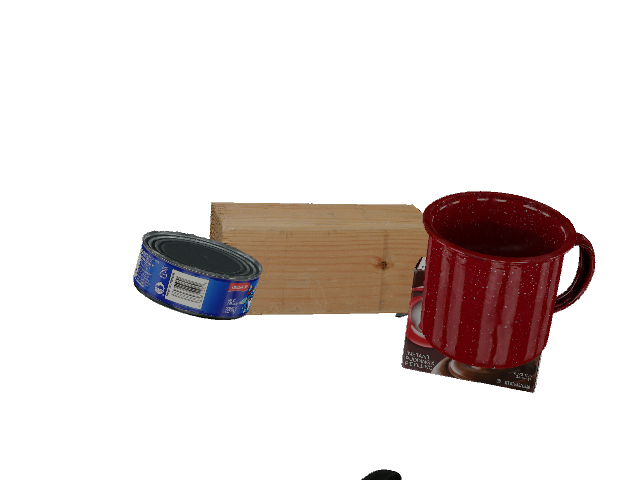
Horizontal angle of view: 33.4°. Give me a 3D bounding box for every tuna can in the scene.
[{"bbox_3d":[-0.086,0.024,0.741,0.086,0.034,0.086,16,13,-4],"label":"tuna can"}]

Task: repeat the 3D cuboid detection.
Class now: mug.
[{"bbox_3d":[0.117,0.024,0.667,0.117,0.081,0.093,-7,30,-19],"label":"mug"}]

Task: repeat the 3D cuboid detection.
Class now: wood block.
[{"bbox_3d":[-0.001,0.017,1.035,0.206,0.091,0.090,1,16,-13],"label":"wood block"}]

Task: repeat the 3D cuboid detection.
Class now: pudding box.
[{"bbox_3d":[0.128,0.068,0.873,0.113,0.090,0.039,9,23,10],"label":"pudding box"}]

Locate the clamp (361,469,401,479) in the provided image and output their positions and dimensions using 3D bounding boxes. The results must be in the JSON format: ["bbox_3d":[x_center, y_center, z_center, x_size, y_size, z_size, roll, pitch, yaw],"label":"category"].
[{"bbox_3d":[-0.031,0.203,0.634,0.210,0.036,0.164,-5,28,1],"label":"clamp"}]

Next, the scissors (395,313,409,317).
[{"bbox_3d":[0.139,0.035,1.122,0.201,0.016,0.096,-8,40,-30],"label":"scissors"}]
